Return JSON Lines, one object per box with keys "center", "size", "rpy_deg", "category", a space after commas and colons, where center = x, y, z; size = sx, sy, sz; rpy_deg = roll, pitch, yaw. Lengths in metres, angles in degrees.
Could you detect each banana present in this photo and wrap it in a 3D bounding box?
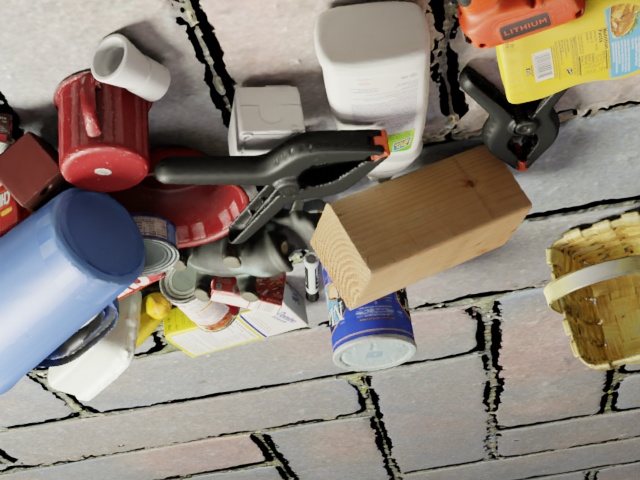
{"center": [-0.226, 0.107, 1.387], "size": [0.037, 0.069, 0.198], "rpy_deg": [25, 142, -15], "category": "banana"}

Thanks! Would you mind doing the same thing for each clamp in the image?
{"center": [-0.032, -0.056, 1.017], "size": [0.210, 0.036, 0.164], "rpy_deg": [-14, 153, 10], "category": "clamp"}
{"center": [0.192, -0.127, 1.071], "size": [0.120, 0.039, 0.171], "rpy_deg": [0, 146, 0], "category": "clamp"}

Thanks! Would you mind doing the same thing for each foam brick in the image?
{"center": [-0.271, -0.064, 1.023], "size": [0.053, 0.051, 0.078], "rpy_deg": [-41, 175, 0], "category": "foam brick"}

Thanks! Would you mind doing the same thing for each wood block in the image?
{"center": [0.106, -0.016, 1.126], "size": [0.205, 0.091, 0.090], "rpy_deg": [-21, 158, -23], "category": "wood block"}

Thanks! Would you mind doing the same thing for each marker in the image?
{"center": [-0.010, 0.050, 1.380], "size": [0.020, 0.020, 0.121], "rpy_deg": [-6, 153, -3], "category": "marker"}

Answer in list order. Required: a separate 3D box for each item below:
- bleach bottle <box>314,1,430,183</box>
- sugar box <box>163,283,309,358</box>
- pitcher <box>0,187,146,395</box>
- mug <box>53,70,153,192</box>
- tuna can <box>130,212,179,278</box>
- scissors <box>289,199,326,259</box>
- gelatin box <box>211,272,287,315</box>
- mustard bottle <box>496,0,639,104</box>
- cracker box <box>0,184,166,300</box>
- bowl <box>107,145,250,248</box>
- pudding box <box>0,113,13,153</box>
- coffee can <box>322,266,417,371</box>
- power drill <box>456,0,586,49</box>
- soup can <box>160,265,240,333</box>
{"center": [0.051, -0.124, 1.018], "size": [0.102, 0.068, 0.251], "rpy_deg": [-7, 155, -1], "category": "bleach bottle"}
{"center": [-0.114, 0.105, 1.434], "size": [0.176, 0.048, 0.093], "rpy_deg": [-18, 151, 13], "category": "sugar box"}
{"center": [-0.277, 0.054, 1.059], "size": [0.243, 0.145, 0.149], "rpy_deg": [-34, -178, 32], "category": "pitcher"}
{"center": [-0.199, -0.103, 0.975], "size": [0.093, 0.081, 0.117], "rpy_deg": [-5, 153, -3], "category": "mug"}
{"center": [-0.190, 0.005, 1.113], "size": [0.086, 0.034, 0.086], "rpy_deg": [-6, 152, -3], "category": "tuna can"}
{"center": [-0.008, 0.002, 1.292], "size": [0.096, 0.016, 0.202], "rpy_deg": [-3, 156, -13], "category": "scissors"}
{"center": [-0.086, 0.044, 1.275], "size": [0.089, 0.073, 0.030], "rpy_deg": [14, 147, -12], "category": "gelatin box"}
{"center": [0.254, -0.185, 0.949], "size": [0.192, 0.058, 0.096], "rpy_deg": [-12, 135, 9], "category": "mustard bottle"}
{"center": [-0.303, 0.016, 1.188], "size": [0.164, 0.072, 0.213], "rpy_deg": [-25, 148, 30], "category": "cracker box"}
{"center": [-0.155, -0.051, 1.113], "size": [0.162, 0.055, 0.162], "rpy_deg": [-6, 153, -3], "category": "bowl"}
{"center": [-0.352, -0.084, 1.023], "size": [0.089, 0.039, 0.114], "rpy_deg": [8, 147, -27], "category": "pudding box"}
{"center": [0.059, 0.079, 1.319], "size": [0.102, 0.140, 0.103], "rpy_deg": [-6, 153, -3], "category": "coffee can"}
{"center": [0.152, -0.237, 0.833], "size": [0.185, 0.057, 0.187], "rpy_deg": [-14, 149, 20], "category": "power drill"}
{"center": [-0.149, 0.066, 1.326], "size": [0.068, 0.068, 0.102], "rpy_deg": [-14, 151, 13], "category": "soup can"}
